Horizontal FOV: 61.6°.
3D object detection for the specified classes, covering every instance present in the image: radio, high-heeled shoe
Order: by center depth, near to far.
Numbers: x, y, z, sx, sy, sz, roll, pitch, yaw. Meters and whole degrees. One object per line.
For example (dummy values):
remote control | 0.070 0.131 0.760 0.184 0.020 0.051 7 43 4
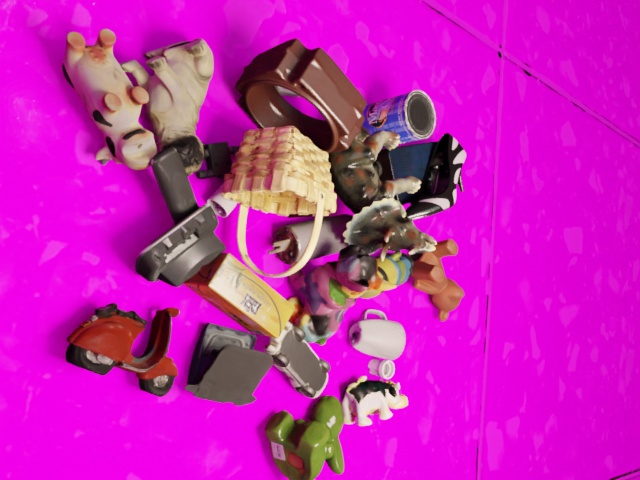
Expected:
high-heeled shoe | 0.248 -0.141 1.183 0.249 0.086 0.145 -29 104 -39
radio | 0.220 -0.157 1.256 0.229 0.073 0.131 -15 99 -38

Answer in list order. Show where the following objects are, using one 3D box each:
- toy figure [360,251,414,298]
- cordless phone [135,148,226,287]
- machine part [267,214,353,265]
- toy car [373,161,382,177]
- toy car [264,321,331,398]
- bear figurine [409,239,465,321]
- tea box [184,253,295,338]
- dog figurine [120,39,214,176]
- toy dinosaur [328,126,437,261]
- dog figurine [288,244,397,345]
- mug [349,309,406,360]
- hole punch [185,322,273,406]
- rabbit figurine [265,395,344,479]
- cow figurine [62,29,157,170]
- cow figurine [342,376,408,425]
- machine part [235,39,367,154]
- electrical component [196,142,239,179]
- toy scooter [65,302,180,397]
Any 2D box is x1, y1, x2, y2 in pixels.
toy figure | 0.136 0.071 1.163 0.180 0.089 0.082 -13 89 -38
cordless phone | -0.233 -0.035 0.818 0.146 0.089 0.184 -42 134 -34
machine part | -0.002 -0.003 1.056 0.243 0.079 0.079 -14 97 -41
toy car | 0.106 -0.079 1.167 0.089 0.053 0.202 -19 96 -35
toy car | -0.041 0.227 1.009 0.073 0.056 0.201 -57 135 -28
bear figurine | 0.292 0.101 1.273 0.195 0.132 0.120 49 62 -21
tea box | -0.138 0.094 0.922 0.169 0.098 0.068 45 62 -32
dog figurine | -0.217 -0.217 0.881 0.172 0.121 0.190 -37 126 -32
toy dinosaur | 0.078 -0.129 1.051 0.192 0.131 0.405 -22 78 -41
dog figurine | 0.037 0.106 0.993 0.108 0.219 0.191 4 85 -37
mug | 0.117 0.197 1.152 0.107 0.081 0.109 14 55 -31
hole punch | -0.160 0.211 0.918 0.142 0.092 0.115 24 103 -40
rabbit figurine | 0.000 0.375 1.021 0.170 0.121 0.159 -34 114 -52
cow figurine | -0.307 -0.190 0.788 0.085 0.127 0.195 -33 95 -37
cow figurine | 0.119 0.333 1.155 0.167 0.068 0.098 -3 84 -42
machine part | -0.036 -0.242 0.955 0.201 0.201 0.087 41 66 -32
electrical component | -0.178 -0.139 0.946 0.094 0.021 0.063 -17 100 -40
toy scooter | -0.280 0.148 0.813 0.183 0.075 0.135 36 67 -38
